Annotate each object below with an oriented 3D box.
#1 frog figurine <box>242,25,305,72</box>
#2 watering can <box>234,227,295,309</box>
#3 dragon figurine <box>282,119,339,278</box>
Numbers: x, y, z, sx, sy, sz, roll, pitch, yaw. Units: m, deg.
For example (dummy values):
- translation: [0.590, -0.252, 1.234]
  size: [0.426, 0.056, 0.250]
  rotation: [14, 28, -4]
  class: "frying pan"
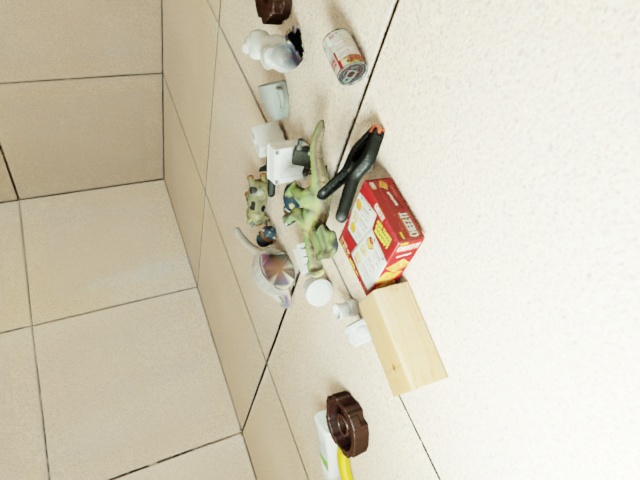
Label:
- translation: [-0.126, -0.488, 1.334]
  size: [0.159, 0.141, 0.120]
  rotation: [-8, -43, 22]
  class: "frog figurine"
- translation: [-0.193, 0.080, 1.775]
  size: [0.105, 0.349, 0.221]
  rotation: [-30, -7, -26]
  class: "watering can"
- translation: [0.004, -0.064, 1.263]
  size: [0.122, 0.400, 0.248]
  rotation: [-10, 48, -20]
  class: "dragon figurine"
